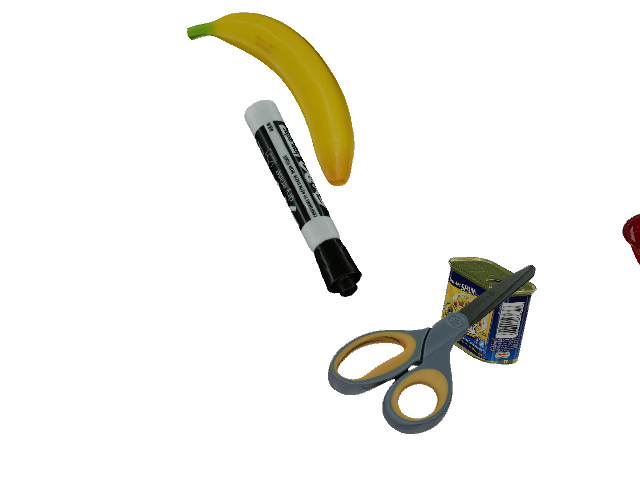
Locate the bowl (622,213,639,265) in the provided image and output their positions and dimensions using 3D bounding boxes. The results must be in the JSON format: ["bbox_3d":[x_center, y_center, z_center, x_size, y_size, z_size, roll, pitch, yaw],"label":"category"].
[{"bbox_3d":[0.405,0.017,1.140,0.162,0.055,0.162,-3,23,1],"label":"bowl"}]

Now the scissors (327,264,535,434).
[{"bbox_3d":[0.102,0.079,0.775,0.201,0.016,0.096,-18,50,-23],"label":"scissors"}]

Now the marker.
[{"bbox_3d":[-0.009,-0.023,0.559,0.020,0.121,0.020,-21,-27,-11],"label":"marker"}]

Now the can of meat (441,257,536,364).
[{"bbox_3d":[0.173,0.074,1.122,0.057,0.084,0.102,-1,19,-30],"label":"can of meat"}]

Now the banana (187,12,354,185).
[{"bbox_3d":[-0.025,-0.130,0.884,0.198,0.069,0.037,47,4,20],"label":"banana"}]
